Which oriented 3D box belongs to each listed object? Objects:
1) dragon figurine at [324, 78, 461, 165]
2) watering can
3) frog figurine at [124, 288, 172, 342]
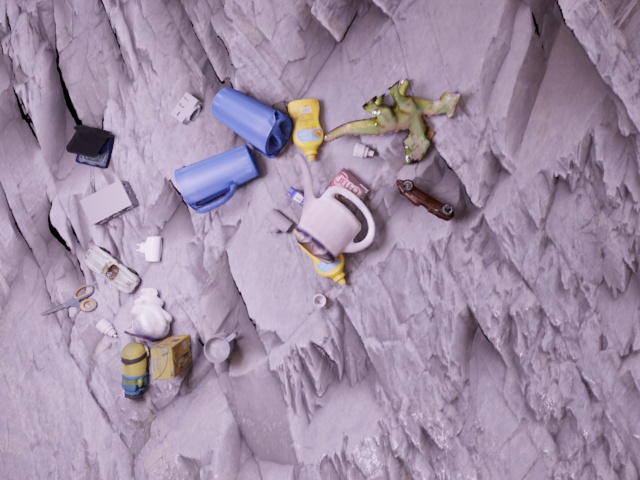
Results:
[{"bbox_3d":[0.240,-0.339,1.564,0.410,0.242,0.123,-36,7,3],"label":"dragon figurine"},{"bbox_3d":[0.005,-0.077,1.533,0.346,0.226,0.103,41,-12,-6],"label":"watering can"},{"bbox_3d":[-0.531,0.236,1.628,0.136,0.161,0.122,21,-11,-30],"label":"frog figurine"}]
